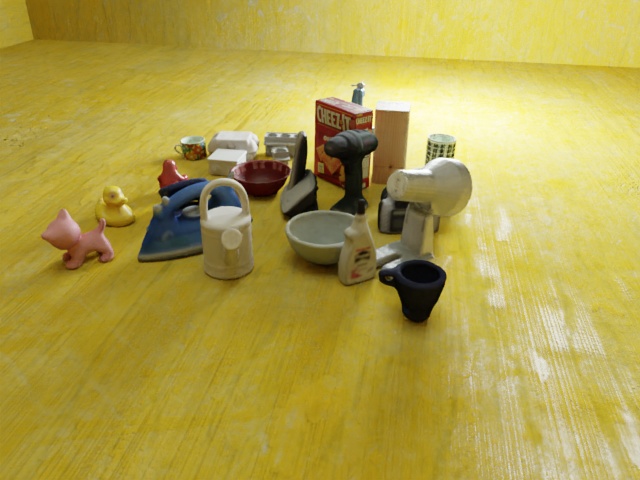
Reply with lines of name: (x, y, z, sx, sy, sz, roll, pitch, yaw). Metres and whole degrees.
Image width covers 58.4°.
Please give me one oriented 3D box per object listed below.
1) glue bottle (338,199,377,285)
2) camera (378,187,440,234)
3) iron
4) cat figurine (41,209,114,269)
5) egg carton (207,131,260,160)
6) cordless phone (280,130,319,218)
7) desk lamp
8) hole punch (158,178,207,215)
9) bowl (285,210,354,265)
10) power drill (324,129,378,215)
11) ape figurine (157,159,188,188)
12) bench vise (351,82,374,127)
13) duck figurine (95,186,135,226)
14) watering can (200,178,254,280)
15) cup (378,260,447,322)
glue bottle: (0.075, 0.002, 1.098, 0.078, 0.173, 0.037, -17, 33, -28)
camera: (0.200, -0.088, 1.340, 0.143, 0.101, 0.136, -2, 29, -5)
iron: (-0.275, -0.055, 1.223, 0.259, 0.141, 0.118, -22, 36, -36)
cat figurine: (-0.491, -0.008, 1.156, 0.128, 0.118, 0.067, -16, 33, -27)
egg carton: (-0.257, -0.280, 1.708, 0.150, 0.069, 0.107, 1, 29, 1)
cordless phone: (-0.050, -0.158, 1.371, 0.094, 0.185, 0.147, -4, 29, -8)
desk lamp: (0.200, -0.053, 1.158, 0.204, 0.214, 0.117, -20, 35, -33)
hole punch: (-0.332, -0.116, 1.385, 0.109, 0.091, 0.100, -17, 34, -29)
bowl: (0.011, 0.004, 1.193, 0.167, 0.075, 0.167, 1, 29, 0)
power drill: (0.071, -0.164, 1.363, 0.075, 0.208, 0.230, 14, 31, 23)
ape figurine: (-0.381, -0.164, 1.470, 0.077, 0.092, 0.076, 6, 29, 10)
bench vise: (0.113, -0.333, 1.660, 0.121, 0.220, 0.207, -1, 29, -3)
duck figurine: (-0.482, -0.086, 1.331, 0.104, 0.086, 0.078, 18, 33, 29)
watering can: (-0.180, -0.025, 1.117, 0.101, 0.194, 0.172, -20, 35, -32)
cup: (0.160, 0.094, 1.013, 0.117, 0.095, 0.092, 5, 29, 8)
